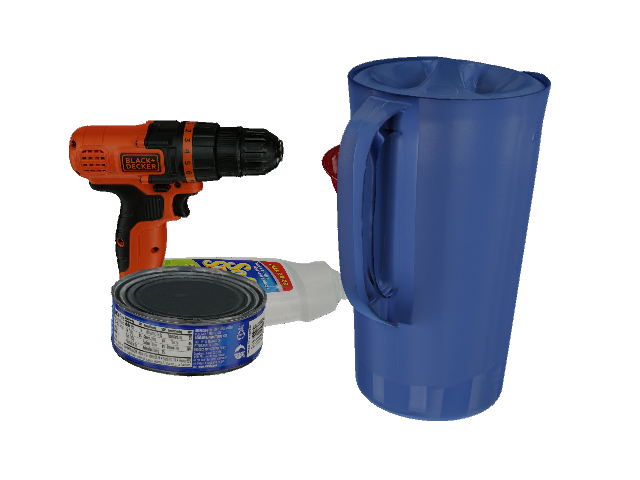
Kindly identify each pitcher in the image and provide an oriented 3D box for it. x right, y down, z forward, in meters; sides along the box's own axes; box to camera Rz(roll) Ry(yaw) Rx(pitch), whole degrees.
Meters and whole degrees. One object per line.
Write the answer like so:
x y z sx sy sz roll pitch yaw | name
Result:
0.075 0.001 0.736 0.149 0.243 0.145 -1 21 -7 | pitcher

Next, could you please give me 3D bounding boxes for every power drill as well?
-0.122 -0.017 0.949 0.184 0.188 0.057 2 26 5 | power drill

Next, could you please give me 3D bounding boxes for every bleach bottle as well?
-0.084 0.055 1.185 0.250 0.068 0.102 -5 35 -5 | bleach bottle

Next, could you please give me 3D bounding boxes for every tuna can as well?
-0.073 0.044 0.594 0.086 0.034 0.086 4 17 -2 | tuna can

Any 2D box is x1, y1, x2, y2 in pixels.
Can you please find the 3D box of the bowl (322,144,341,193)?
0.080 -0.048 1.040 0.162 0.055 0.162 3 25 -2 | bowl
